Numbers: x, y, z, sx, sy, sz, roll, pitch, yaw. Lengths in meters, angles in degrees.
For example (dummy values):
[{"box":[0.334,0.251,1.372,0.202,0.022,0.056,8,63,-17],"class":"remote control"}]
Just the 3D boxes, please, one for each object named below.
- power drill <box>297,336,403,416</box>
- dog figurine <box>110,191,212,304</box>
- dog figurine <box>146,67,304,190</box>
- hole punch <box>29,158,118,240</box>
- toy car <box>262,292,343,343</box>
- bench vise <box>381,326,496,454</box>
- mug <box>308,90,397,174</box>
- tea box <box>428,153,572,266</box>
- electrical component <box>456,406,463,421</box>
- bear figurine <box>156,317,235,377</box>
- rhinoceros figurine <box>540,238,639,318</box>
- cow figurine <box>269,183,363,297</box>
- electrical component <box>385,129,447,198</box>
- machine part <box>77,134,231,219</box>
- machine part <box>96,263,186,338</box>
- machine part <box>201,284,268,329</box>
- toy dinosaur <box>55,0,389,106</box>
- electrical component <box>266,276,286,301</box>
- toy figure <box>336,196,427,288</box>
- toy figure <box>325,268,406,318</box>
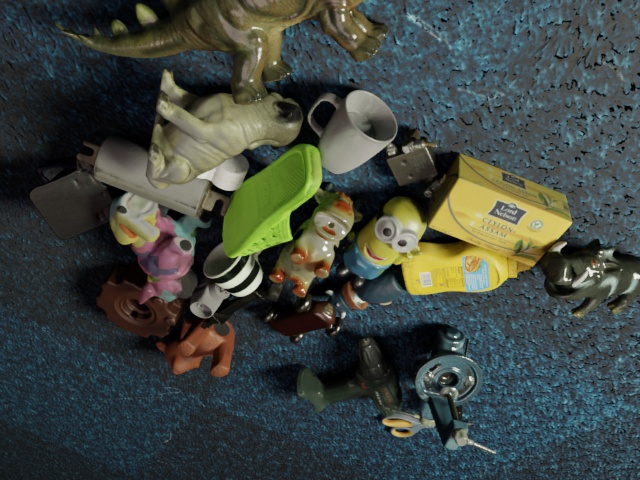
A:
[{"box":[0.058,0.284,1.107,0.207,0.086,0.231,-19,127,20],"class":"power drill"},{"box":[-0.291,0.022,0.938,0.191,0.108,0.219,29,135,-13],"class":"dog figurine"},{"box":[-0.130,-0.130,0.730,0.190,0.121,0.172,11,137,-19],"class":"dog figurine"},{"box":[-0.405,-0.079,0.901,0.116,0.092,0.142,-21,126,-7],"class":"hole punch"},{"box":[-0.036,0.144,0.995,0.089,0.053,0.202,36,151,-16],"class":"toy car"},{"box":[0.218,0.284,0.958,0.129,0.241,0.223,18,114,-8],"class":"bench vise"},{"box":[0.030,-0.141,0.721,0.109,0.081,0.107,27,141,-16],"class":"mug"},{"box":[0.250,-0.041,0.761,0.170,0.068,0.098,20,134,-2],"class":"tea box"},{"box":[0.263,0.359,1.135,0.075,0.048,0.119,0,130,16],"class":"electrical component"},{"box":[-0.266,0.232,1.107,0.196,0.132,0.120,-36,112,30],"class":"bear figurine"},{"box":[0.389,0.052,0.762,0.190,0.073,0.112,4,139,-25],"class":"rhinoceros figurine"},{"box":[-0.002,-0.003,0.842,0.085,0.127,0.195,27,147,-10],"class":"cow figurine"},{"box":[0.133,-0.107,0.747,0.078,0.045,0.102,-11,128,22],"class":"electrical component"},{"box":[-0.255,-0.099,0.836,0.243,0.079,0.079,21,133,-4],"class":"machine part"},{"box":[-0.362,0.127,1.083,0.179,0.056,0.179,8,133,9],"class":"machine part"},{"box":[-0.161,0.123,1.021,0.139,0.084,0.039,-30,93,25],"class":"machine part"},{"box":[-0.087,-0.270,0.625,0.472,0.105,0.198,-15,119,15],"class":"toy dinosaur"},{"box":[-0.076,0.077,0.956,0.021,0.063,0.094,21,134,-5],"class":"electrical component"},{"box":[0.092,0.002,0.835,0.082,0.089,0.180,17,144,-19],"class":"toy figure"},{"box":[0.078,0.091,0.933,0.154,0.064,0.057,-23,161,36],"class":"toy figure"}]
